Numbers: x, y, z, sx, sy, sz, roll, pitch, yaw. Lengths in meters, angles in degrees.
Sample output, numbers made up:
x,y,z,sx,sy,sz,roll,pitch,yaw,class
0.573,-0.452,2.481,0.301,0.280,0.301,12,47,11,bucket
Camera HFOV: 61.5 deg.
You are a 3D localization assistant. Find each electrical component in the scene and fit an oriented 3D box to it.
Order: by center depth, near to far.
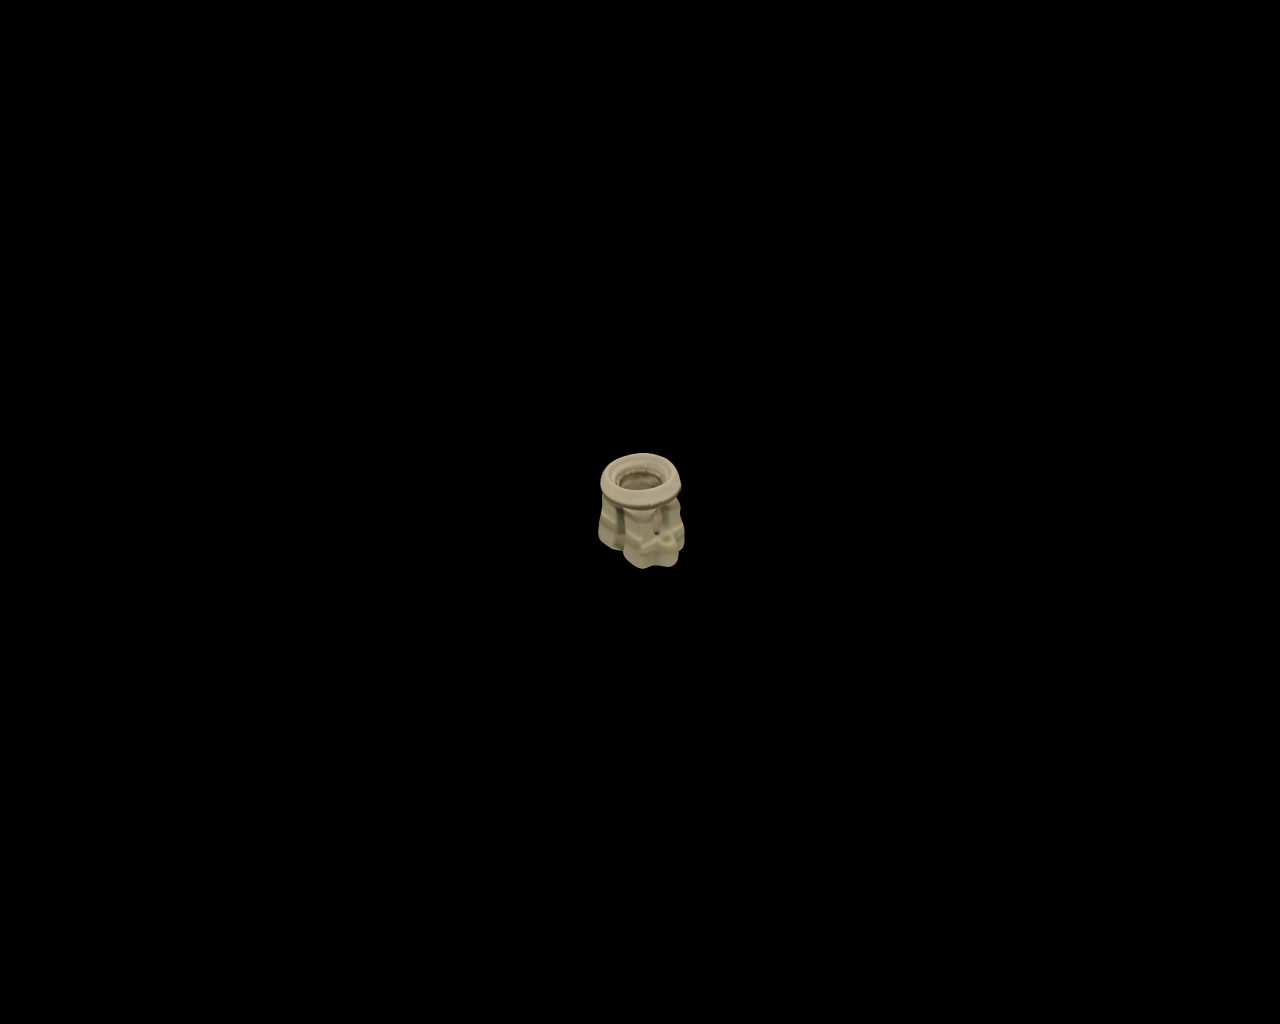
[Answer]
x,y,z,sx,sy,sz,roll,pitch,yaw,class
0.001,-0.003,0.650,0.048,0.055,0.066,-27,44,-33,electrical component
